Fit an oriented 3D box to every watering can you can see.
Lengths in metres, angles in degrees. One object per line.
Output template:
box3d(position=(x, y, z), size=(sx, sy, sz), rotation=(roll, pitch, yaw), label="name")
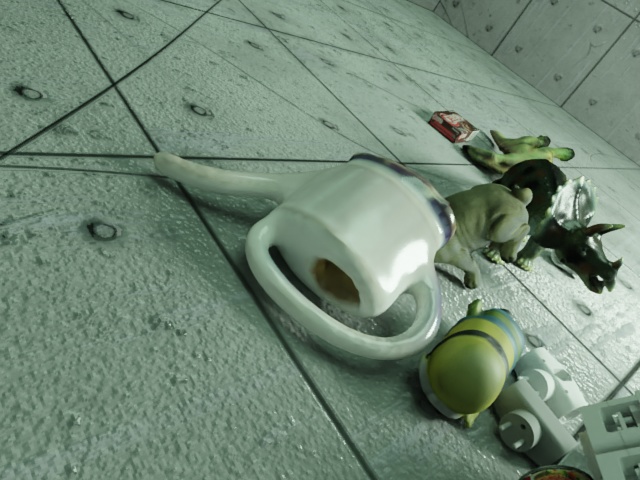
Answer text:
box3d(position=(0.002, -0.028, 0.564), size=(0.350, 0.101, 0.228), rotation=(41, 53, 15), label="watering can")

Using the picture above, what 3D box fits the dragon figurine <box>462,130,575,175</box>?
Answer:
box3d(position=(0.455, -0.208, 1.243), size=(0.242, 0.120, 0.418), rotation=(7, 25, -26), label="dragon figurine")
